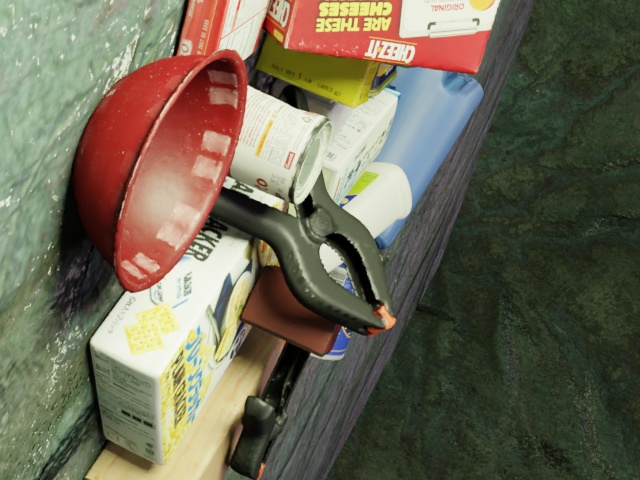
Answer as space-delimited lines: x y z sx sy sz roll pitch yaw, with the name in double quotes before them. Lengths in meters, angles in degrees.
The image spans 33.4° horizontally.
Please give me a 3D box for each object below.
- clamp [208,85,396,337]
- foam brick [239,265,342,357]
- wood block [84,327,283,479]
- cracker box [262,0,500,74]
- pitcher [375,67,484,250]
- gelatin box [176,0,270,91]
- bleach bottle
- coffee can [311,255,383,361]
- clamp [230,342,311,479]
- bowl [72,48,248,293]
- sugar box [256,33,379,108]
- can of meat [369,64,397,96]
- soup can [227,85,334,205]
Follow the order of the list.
"clamp" -0.018 -0.007 0.837 0.164 0.210 0.036 -35 -176 -41
"foam brick" -0.018 0.058 0.900 0.053 0.078 0.051 0 113 -81
"wood block" -0.120 0.169 0.981 0.205 0.090 0.091 -58 167 -34
"cracker box" 0.060 -0.236 0.752 0.072 0.164 0.214 51 -48 54
"pitcher" 0.090 -0.114 1.345 0.242 0.145 0.149 -60 156 -12
"gelatin box" -0.063 -0.151 0.719 0.089 0.030 0.073 -53 165 -55
"bleach bottle" -0.007 0.001 1.089 0.250 0.103 0.068 -43 127 -46
"coffee can" 0.007 0.068 1.356 0.102 0.103 0.140 -24 137 -74
"clamp" -0.044 0.152 0.963 0.120 0.039 0.172 -50 167 -39
"bowl" -0.105 -0.051 0.660 0.162 0.055 0.162 -61 169 -22
"sugar box" 0.021 -0.204 0.850 0.048 0.093 0.176 -44 155 -67
"can of meat" 0.055 -0.208 1.113 0.102 0.057 0.084 -50 159 -58
"soup can" -0.049 -0.075 0.761 0.068 0.102 0.068 24 89 -80
